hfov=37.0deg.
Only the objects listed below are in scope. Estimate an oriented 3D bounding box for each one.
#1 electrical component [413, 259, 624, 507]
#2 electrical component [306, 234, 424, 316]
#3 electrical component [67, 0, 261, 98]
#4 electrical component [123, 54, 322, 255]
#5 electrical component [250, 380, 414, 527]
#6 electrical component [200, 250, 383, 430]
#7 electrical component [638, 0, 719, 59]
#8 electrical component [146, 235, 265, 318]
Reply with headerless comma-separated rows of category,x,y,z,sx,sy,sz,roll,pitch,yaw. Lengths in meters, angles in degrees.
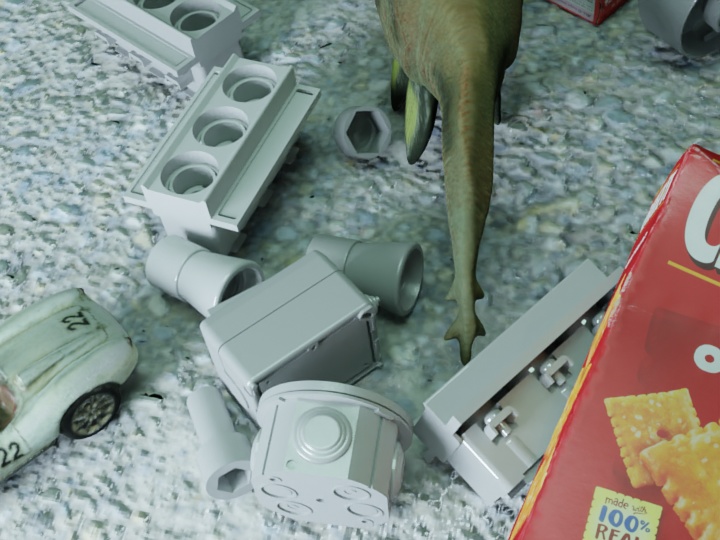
electrical component,0.093,0.060,0.555,0.121,0.078,0.063,-38,77,-21
electrical component,0.000,0.000,0.635,0.065,0.044,0.044,11,54,21
electrical component,-0.139,-0.177,0.777,0.121,0.063,0.079,33,63,28
electrical component,-0.083,-0.071,0.686,0.079,0.063,0.121,15,56,18
electrical component,-0.015,0.092,0.540,0.080,0.080,0.051,4,58,10
electrical component,-0.033,0.036,0.597,0.096,0.061,0.061,-33,55,-18
electrical component,0.233,-0.194,0.720,0.099,0.099,0.064,-28,60,-14
electrical component,-0.096,0.005,0.644,0.065,0.044,0.044,23,58,29
